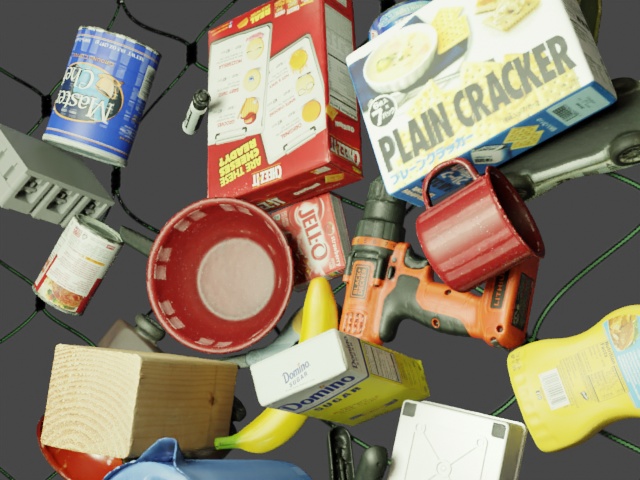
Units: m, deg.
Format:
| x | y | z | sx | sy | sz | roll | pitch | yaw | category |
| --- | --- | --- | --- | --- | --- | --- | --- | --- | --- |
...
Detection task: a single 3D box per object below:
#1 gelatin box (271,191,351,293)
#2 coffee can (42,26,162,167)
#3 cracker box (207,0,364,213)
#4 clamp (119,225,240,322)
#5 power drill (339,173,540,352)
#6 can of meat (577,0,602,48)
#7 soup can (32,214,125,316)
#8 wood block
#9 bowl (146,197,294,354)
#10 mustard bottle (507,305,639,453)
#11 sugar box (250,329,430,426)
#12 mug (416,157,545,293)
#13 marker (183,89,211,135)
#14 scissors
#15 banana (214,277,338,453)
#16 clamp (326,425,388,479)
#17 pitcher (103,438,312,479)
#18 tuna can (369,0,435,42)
| x | y | z | sx | sy | sz | roll | pitch | yaw | category |
| --- | --- | --- | --- | --- | --- | --- | --- | --- | --- |
| -0.007 | 0.001 | 1.118 | 0.073 | 0.030 | 0.089 | -21 | 68 | 25 | gelatin box |
| -0.257 | -0.168 | 1.262 | 0.103 | 0.102 | 0.140 | 15 | 86 | 32 | coffee can |
| -0.039 | -0.146 | 1.130 | 0.164 | 0.072 | 0.213 | -18 | 65 | 35 | cracker box |
| -0.122 | 0.020 | 1.176 | 0.165 | 0.036 | 0.210 | -39 | 64 | 16 | clamp |
| 0.113 | 0.027 | 1.028 | 0.188 | 0.057 | 0.184 | 5 | 81 | 33 | power drill |
| 0.215 | -0.194 | 1.019 | 0.084 | 0.057 | 0.102 | 4 | 80 | 33 | can of meat |
| -0.282 | 0.028 | 1.251 | 0.069 | 0.068 | 0.102 | 35 | 96 | 32 | soup can |
| -0.164 | 0.153 | 1.015 | 0.090 | 0.205 | 0.091 | 5 | 83 | 20 | wood block |
| -0.096 | 0.038 | 1.108 | 0.162 | 0.055 | 0.162 | -2 | 83 | 16 | bowl |
| 0.264 | 0.109 | 0.917 | 0.192 | 0.058 | 0.096 | -26 | 67 | 23 | mustard bottle |
| 0.023 | 0.131 | 0.983 | 0.093 | 0.176 | 0.048 | -26 | 66 | 23 | sugar box |
| 0.132 | -0.016 | 0.937 | 0.082 | 0.093 | 0.117 | -32 | 88 | 22 | mug |
| -0.134 | -0.139 | 1.158 | 0.020 | 0.121 | 0.020 | 2 | 80 | -13 | marker |
| -0.056 | 0.104 | 1.107 | 0.202 | 0.016 | 0.096 | 4 | 78 | 18 | scissors |
| -0.025 | 0.135 | 1.051 | 0.198 | 0.069 | 0.037 | -60 | 32 | -5 | banana |
| 0.025 | 0.262 | 1.020 | 0.120 | 0.039 | 0.171 | -145 | 65 | -76 | clamp |
| -0.095 | 0.273 | 0.977 | 0.149 | 0.242 | 0.145 | -45 | 66 | 14 | pitcher |
| 0.093 | -0.205 | 1.076 | 0.086 | 0.086 | 0.034 | -26 | 65 | 23 | tuna can |
